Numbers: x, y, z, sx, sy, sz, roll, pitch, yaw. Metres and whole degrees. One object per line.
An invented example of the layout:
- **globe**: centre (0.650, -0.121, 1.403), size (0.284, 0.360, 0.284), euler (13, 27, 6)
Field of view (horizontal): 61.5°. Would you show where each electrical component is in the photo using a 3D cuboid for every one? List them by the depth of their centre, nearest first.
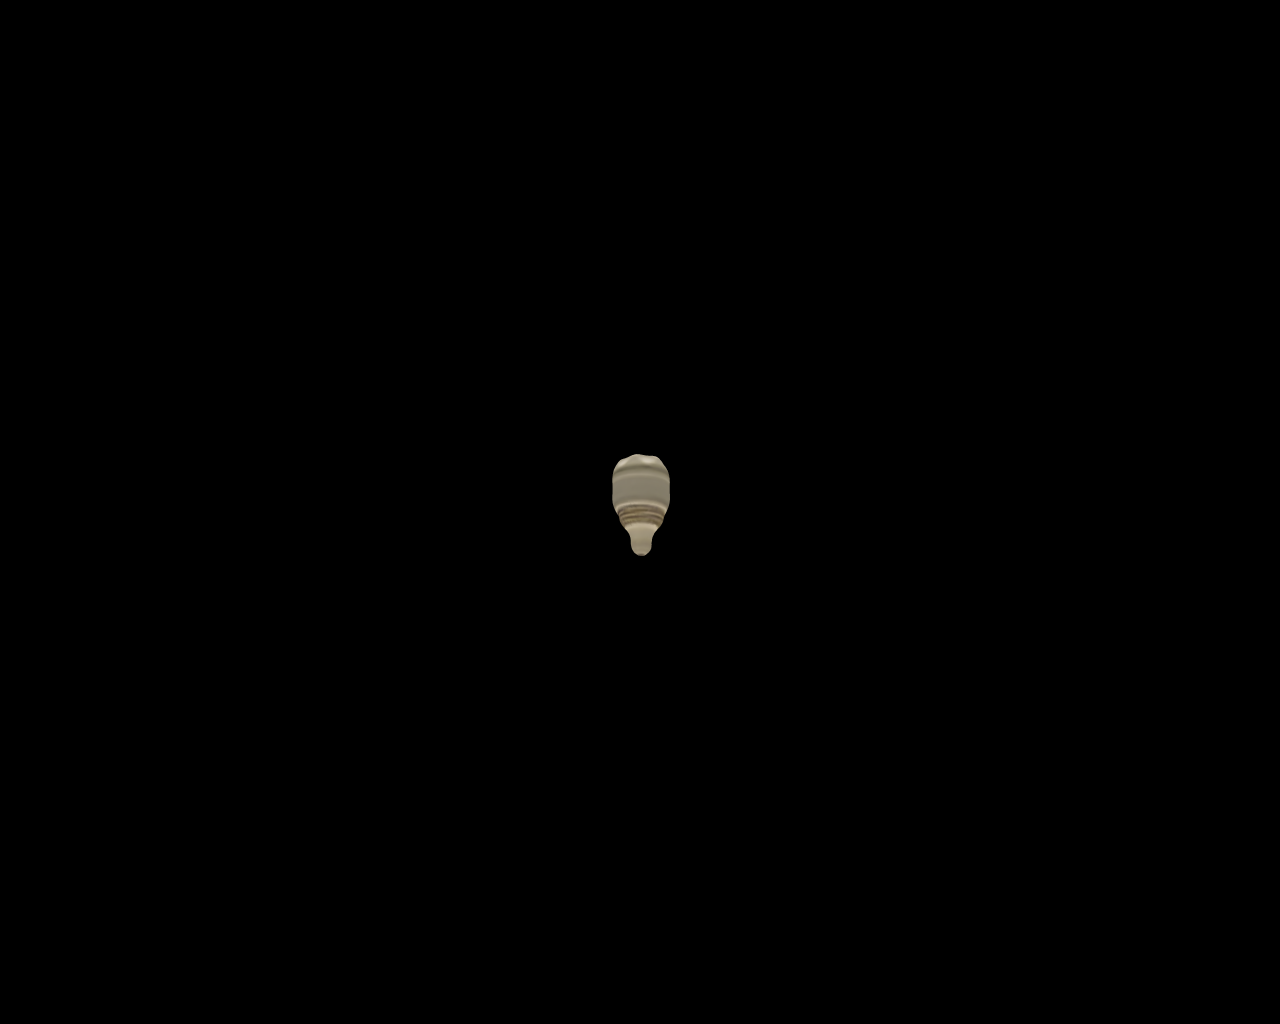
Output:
- **electrical component**: centre (0.001, -0.003, 0.650), size (0.035, 0.061, 0.035), euler (0, -19, 0)
